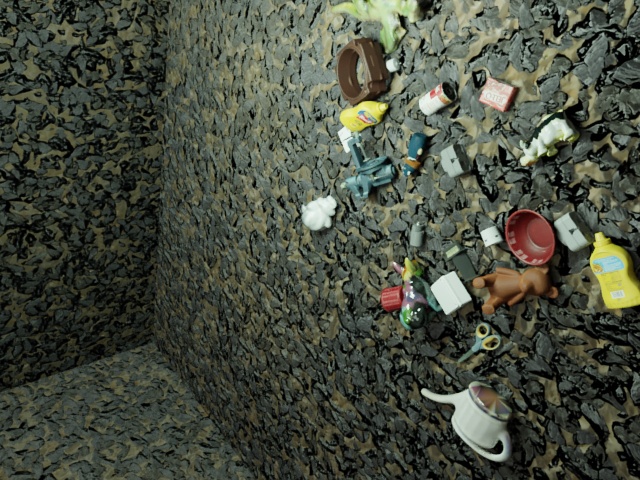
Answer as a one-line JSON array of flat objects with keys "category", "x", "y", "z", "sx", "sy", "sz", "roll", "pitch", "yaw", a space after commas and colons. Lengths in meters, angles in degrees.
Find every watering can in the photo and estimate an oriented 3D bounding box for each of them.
[{"category": "watering can", "x": 0.486, "y": 0.553, "z": 1.680, "sx": 0.352, "sy": 0.104, "sz": 0.220, "roll": 40, "pitch": 126, "yaw": 37}]

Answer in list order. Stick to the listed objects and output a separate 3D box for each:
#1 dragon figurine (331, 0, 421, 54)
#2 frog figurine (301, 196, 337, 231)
[{"category": "dragon figurine", "x": 0.190, "y": -0.744, "z": 1.730, "sx": 0.409, "sy": 0.123, "sz": 0.241, "roll": -2, "pitch": 106, "yaw": 59}, {"category": "frog figurine", "x": 0.006, "y": -0.105, "z": 2.081, "sx": 0.158, "sy": 0.125, "sz": 0.135, "roll": -17, "pitch": 120, "yaw": 41}]
